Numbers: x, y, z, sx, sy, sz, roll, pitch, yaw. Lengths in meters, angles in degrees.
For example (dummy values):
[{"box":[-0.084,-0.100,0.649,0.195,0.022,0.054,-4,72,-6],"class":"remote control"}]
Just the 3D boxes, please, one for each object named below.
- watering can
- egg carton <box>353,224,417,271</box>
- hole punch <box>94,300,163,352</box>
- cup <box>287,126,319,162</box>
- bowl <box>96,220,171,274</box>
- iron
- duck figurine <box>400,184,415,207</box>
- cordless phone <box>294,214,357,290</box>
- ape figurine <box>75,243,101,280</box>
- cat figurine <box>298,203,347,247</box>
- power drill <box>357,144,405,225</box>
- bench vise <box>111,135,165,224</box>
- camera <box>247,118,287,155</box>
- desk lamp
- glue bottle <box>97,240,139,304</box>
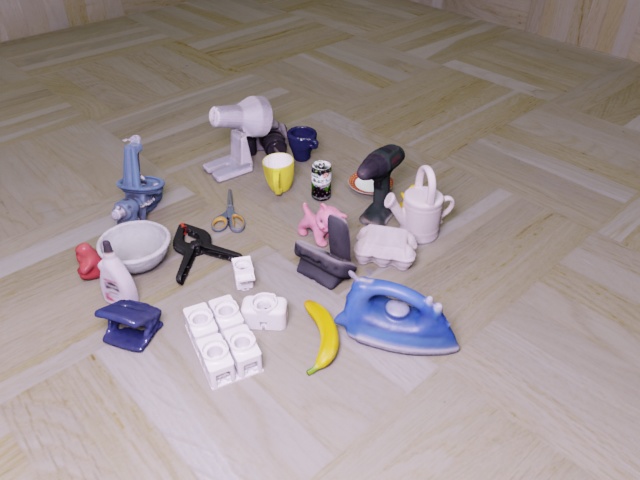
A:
[{"box":[0.250,-0.092,1.424,0.173,0.194,0.100,-20,42,-25],"class":"watering can"},{"box":[0.158,0.017,1.382,0.150,0.069,0.107,8,38,9],"class":"egg carton"},{"box":[-0.388,0.158,1.168,0.108,0.091,0.101,12,39,14],"class":"hole punch"},{"box":[-0.045,-0.284,1.747,0.092,0.095,0.117,-28,46,-32],"class":"cup"},{"box":[-0.432,0.029,1.349,0.167,0.075,0.167,1,38,0],"class":"bowl"},{"box":[0.164,0.142,1.160,0.257,0.141,0.119,13,39,15],"class":"iron"},{"box":[0.260,-0.109,1.534,0.104,0.086,0.077,-5,38,-8],"class":"duck figurine"},{"box":[0.012,0.005,1.300,0.147,0.185,0.094,22,43,25],"class":"cordless phone"},{"box":[-0.533,0.044,1.312,0.076,0.092,0.078,1,38,0],"class":"ape figurine"},{"box":[0.004,-0.052,1.429,0.127,0.118,0.067,28,45,31],"class":"cat figurine"},{"box":[0.151,-0.142,1.474,0.075,0.208,0.230,18,41,21],"class":"power drill"},{"box":[-0.460,-0.139,1.447,0.121,0.220,0.207,-4,38,-6],"class":"bench vise"},{"box":[-0.163,-0.313,1.778,0.143,0.101,0.136,-9,39,-13],"class":"camera"},{"box":[-0.241,-0.305,1.673,0.204,0.214,0.117,-26,45,-30],"class":"desk lamp"},{"box":[-0.437,0.070,1.215,0.078,0.173,0.037,12,39,14],"class":"glue bottle"}]
